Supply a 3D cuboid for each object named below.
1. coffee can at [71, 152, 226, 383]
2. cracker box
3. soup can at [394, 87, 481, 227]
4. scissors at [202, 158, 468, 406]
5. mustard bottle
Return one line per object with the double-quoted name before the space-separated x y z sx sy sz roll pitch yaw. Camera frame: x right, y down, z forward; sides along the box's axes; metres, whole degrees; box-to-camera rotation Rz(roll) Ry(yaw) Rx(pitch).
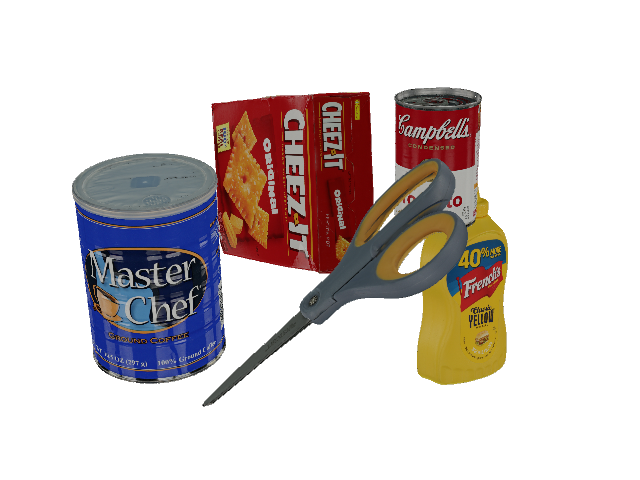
"coffee can" -0.124 0.019 0.789 0.103 0.140 0.103 -1 27 0
"cracker box" -0.032 -0.059 1.049 0.072 0.164 0.214 -7 8 -29
"soup can" 0.092 -0.065 0.849 0.068 0.102 0.068 -1 20 0
"scissors" 0.011 0.039 0.597 0.016 0.202 0.096 39 3 -29
"mustard bottle" 0.137 0.035 1.015 0.096 0.192 0.058 -10 17 -34
